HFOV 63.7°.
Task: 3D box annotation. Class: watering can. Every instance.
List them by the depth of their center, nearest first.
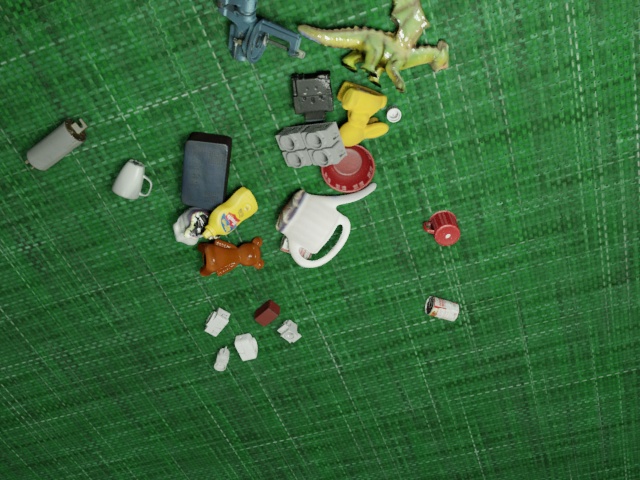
[{"bbox_3d":[0.005,-0.081,1.613,0.223,0.105,0.346,33,96,-9],"label":"watering can"}]

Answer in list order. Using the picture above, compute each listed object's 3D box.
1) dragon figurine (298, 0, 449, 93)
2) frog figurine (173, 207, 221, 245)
[{"bbox_3d":[0.171,-0.545,1.363,0.408,0.124,0.241,28,99,-17],"label":"dragon figurine"},{"bbox_3d":[-0.400,-0.045,1.637,0.139,0.159,0.122,-23,103,-31],"label":"frog figurine"}]
